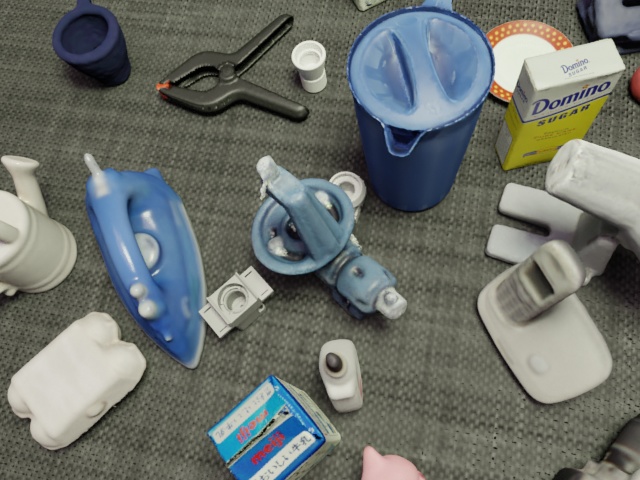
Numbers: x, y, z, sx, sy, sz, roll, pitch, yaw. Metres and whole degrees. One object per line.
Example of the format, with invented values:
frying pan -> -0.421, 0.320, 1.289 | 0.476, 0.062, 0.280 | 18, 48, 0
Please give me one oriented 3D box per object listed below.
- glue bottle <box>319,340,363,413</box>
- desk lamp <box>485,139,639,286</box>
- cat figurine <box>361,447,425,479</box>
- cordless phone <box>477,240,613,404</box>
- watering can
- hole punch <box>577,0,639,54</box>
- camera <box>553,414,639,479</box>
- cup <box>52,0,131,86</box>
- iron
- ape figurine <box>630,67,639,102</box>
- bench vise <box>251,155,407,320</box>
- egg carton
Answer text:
glue bottle -> 0.020, 0.134, 0.586 | 0.037, 0.173, 0.078 | -12, 71, 3
desk lamp -> 0.294, -0.022, 0.585 | 0.203, 0.214, 0.118 | 17, 75, 12
cat figurine -> 0.074, 0.269, 0.565 | 0.067, 0.118, 0.128 | -5, 71, 5
cordless phone -> 0.235, 0.082, 0.573 | 0.094, 0.185, 0.147 | -29, 71, -3
watering can -> -0.379, -0.015, 0.669 | 0.101, 0.194, 0.173 | -5, 71, 5
hole punch -> 0.399, -0.301, 0.729 | 0.108, 0.091, 0.101 | -9, 71, 4
camera -> 0.322, 0.248, 0.553 | 0.143, 0.101, 0.137 | 38, 80, 16
cup -> -0.308, -0.271, 0.798 | 0.091, 0.095, 0.117 | -14, 71, 2
iron -> -0.207, 0.023, 0.665 | 0.118, 0.141, 0.258 | -25, 71, -2
ape figurine -> 0.428, -0.205, 0.694 | 0.076, 0.092, 0.078 | 18, 75, 12
bench vise -> 0.011, -0.008, 0.609 | 0.207, 0.220, 0.121 | 23, 76, 13
egg carton -> -0.281, 0.163, 0.666 | 0.150, 0.069, 0.107 | -44, 73, -8
